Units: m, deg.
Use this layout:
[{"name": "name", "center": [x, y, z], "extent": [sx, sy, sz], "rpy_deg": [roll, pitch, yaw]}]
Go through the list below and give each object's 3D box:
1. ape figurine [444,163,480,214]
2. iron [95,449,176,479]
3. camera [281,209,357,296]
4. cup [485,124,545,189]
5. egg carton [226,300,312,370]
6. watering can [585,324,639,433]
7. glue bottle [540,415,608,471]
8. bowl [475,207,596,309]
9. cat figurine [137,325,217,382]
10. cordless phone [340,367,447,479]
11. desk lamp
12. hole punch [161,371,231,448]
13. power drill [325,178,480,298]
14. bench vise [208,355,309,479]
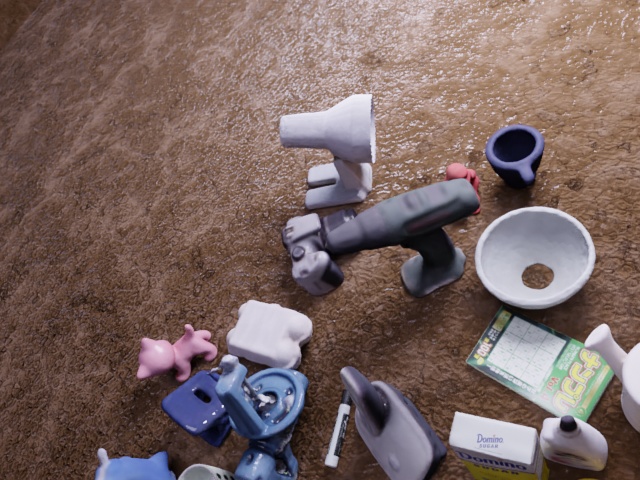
[{"name": "ape figurine", "center": [0.239, -0.095, 0.978], "extent": [0.075, 0.092, 0.078], "rpy_deg": [30, 76, 38]}, {"name": "iron", "center": [-0.308, 0.451, 0.870], "extent": [0.118, 0.142, 0.258], "rpy_deg": [-15, 54, 18]}, {"name": "camera", "center": [0.009, 0.004, 1.027], "extent": [0.136, 0.101, 0.143], "rpy_deg": [-24, 52, 12]}, {"name": "cup", "center": [0.331, -0.119, 0.945], "extent": [0.091, 0.095, 0.117], "rpy_deg": [-21, 52, 14]}, {"name": "egg carton", "center": [-0.087, 0.164, 0.991], "extent": [0.149, 0.070, 0.107], "rpy_deg": [8, 64, 31]}, {"name": "watering can", "center": [0.396, 0.161, 0.662], "extent": [0.172, 0.195, 0.101], "rpy_deg": [7, 63, 31]}, {"name": "glue bottle", "center": [0.297, 0.235, 0.679], "extent": [0.078, 0.174, 0.037], "rpy_deg": [0, 60, 27]}, {"name": "bowl", "center": [0.322, 0.038, 0.860], "extent": [0.167, 0.075, 0.167], "rpy_deg": [-13, 54, 19]}, {"name": "cat figurine", "center": [-0.267, 0.201, 1.029], "extent": [0.128, 0.118, 0.067], "rpy_deg": [-40, 50, -2]}, {"name": "cordless phone", "center": [0.087, 0.250, 0.769], "extent": [0.094, 0.186, 0.147], "rpy_deg": [-42, 50, -3]}, {"name": "desk lamp", "center": [0.029, -0.161, 1.051], "extent": [0.202, 0.214, 0.118], "rpy_deg": [-10, 56, 22]}, {"name": "hole punch", "center": [-0.194, 0.274, 0.960], "extent": [0.108, 0.091, 0.101], "rpy_deg": [24, 73, 37]}, {"name": "power drill", "center": [0.143, 0.003, 0.887], "extent": [0.229, 0.209, 0.075], "rpy_deg": [-29, 51, 8]}, {"name": "bench vise", "center": [-0.085, 0.265, 0.825], "extent": [0.121, 0.220, 0.207], "rpy_deg": [-17, 53, 17]}]
